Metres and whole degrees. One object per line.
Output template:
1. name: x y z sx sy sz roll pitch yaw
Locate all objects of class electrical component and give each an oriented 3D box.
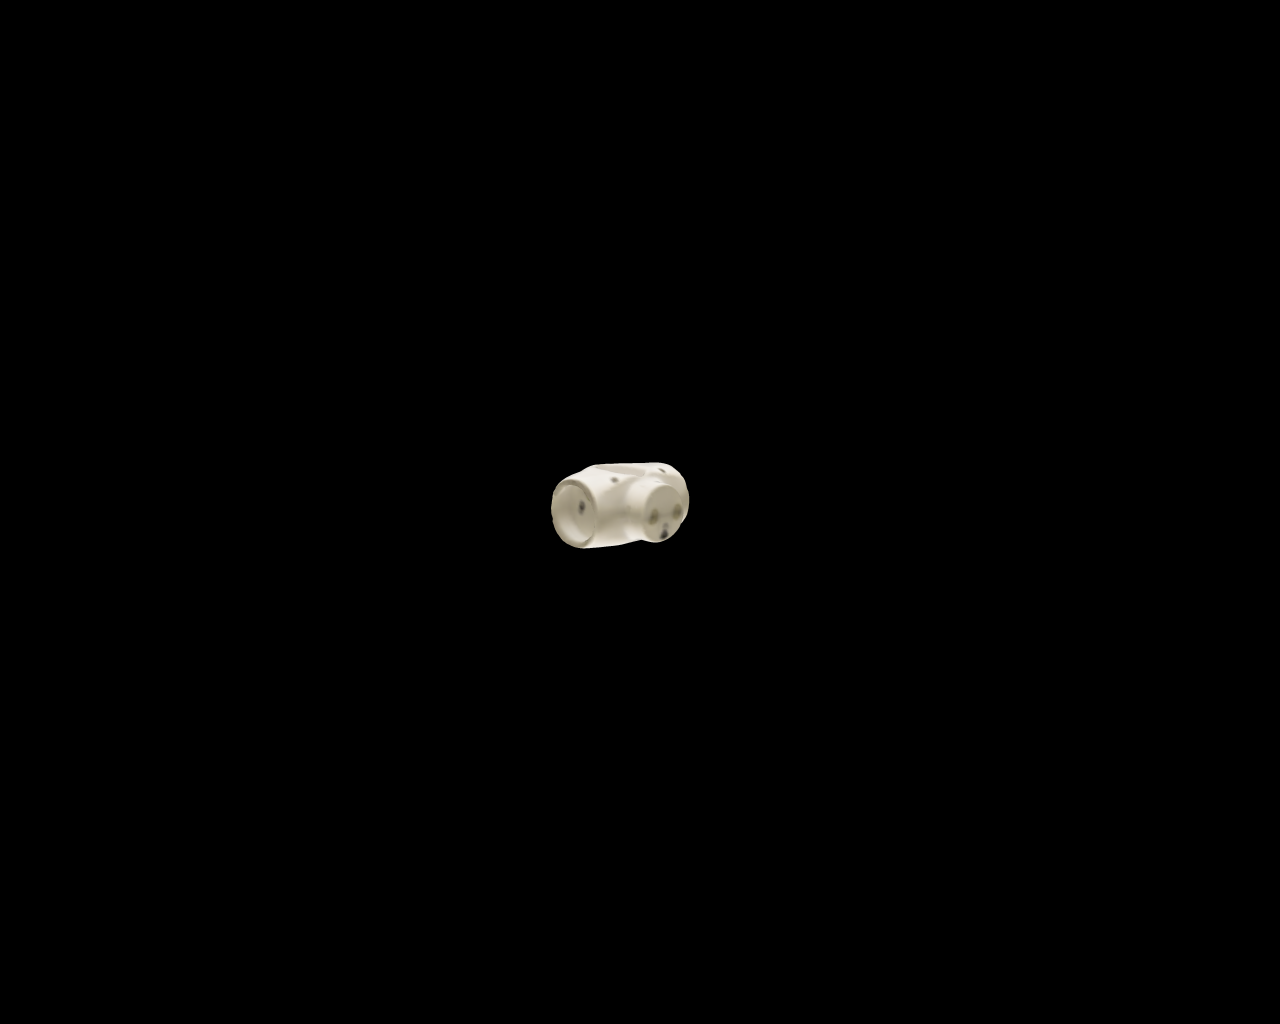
1. electrical component: 0.001 -0.003 0.650 0.077 0.043 0.079 -11 17 -42
